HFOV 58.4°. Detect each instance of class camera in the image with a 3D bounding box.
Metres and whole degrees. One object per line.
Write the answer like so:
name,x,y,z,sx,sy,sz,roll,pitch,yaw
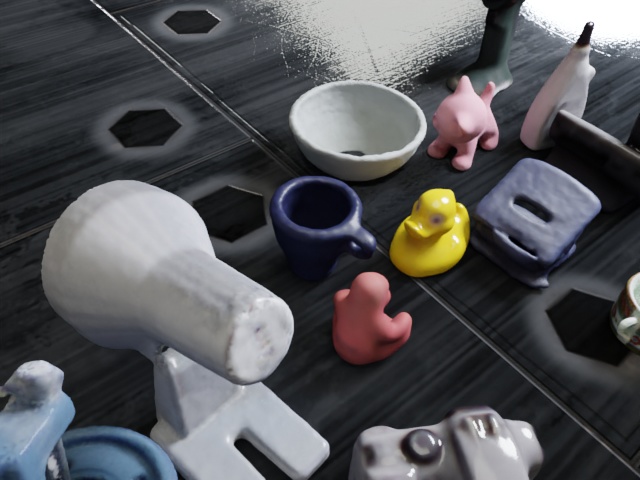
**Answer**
camera,0.101,0.198,0.403,0.143,0.101,0.136,-4,47,-8

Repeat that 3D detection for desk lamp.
desk lamp,-0.089,0.080,0.423,0.202,0.214,0.118,33,54,25

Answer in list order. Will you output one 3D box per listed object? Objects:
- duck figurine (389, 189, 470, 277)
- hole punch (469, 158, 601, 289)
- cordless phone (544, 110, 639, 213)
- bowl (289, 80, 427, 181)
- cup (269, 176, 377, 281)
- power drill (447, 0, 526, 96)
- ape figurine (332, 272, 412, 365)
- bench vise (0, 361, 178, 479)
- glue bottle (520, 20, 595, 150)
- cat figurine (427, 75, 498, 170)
duck figurine,0.124,-0.019,0.617,0.105,0.086,0.077,-32,56,-29
hole punch,0.230,-0.020,0.621,0.101,0.091,0.108,-32,57,-29
cordless phone,0.358,-0.140,0.678,0.094,0.185,0.147,-31,56,-28
bowl,0.045,-0.126,0.719,0.167,0.075,0.167,2,47,-2
cup,0.005,0.002,0.583,0.117,0.095,0.092,32,53,24
power drill,0.249,-0.311,0.814,0.075,0.208,0.230,35,54,26
ape figurine,0.044,0.066,0.528,0.077,0.092,0.076,37,55,27
bench vise,-0.146,0.181,0.321,0.121,0.220,0.207,-3,47,-6
glue bottle,0.317,-0.198,0.737,0.078,0.173,0.037,-17,50,-18
cat figurine,0.187,-0.156,0.727,0.067,0.118,0.128,33,53,24
